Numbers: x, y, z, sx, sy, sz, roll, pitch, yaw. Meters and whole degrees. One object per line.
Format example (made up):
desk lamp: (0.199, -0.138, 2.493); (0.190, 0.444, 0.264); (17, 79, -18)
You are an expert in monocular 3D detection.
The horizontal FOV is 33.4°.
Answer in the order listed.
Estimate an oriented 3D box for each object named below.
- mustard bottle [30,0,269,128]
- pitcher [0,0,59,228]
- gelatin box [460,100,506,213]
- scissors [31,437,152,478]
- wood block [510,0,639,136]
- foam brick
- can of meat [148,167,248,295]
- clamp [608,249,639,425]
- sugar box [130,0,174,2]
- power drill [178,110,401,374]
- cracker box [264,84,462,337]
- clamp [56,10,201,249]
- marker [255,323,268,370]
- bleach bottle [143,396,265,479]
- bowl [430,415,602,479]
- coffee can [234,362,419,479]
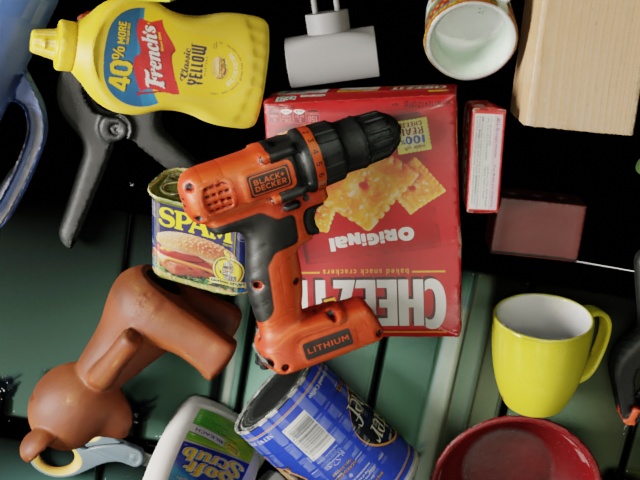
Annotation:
mustard bottle: (-0.141, -0.150, 0.882); (0.191, 0.058, 0.096); (5, 100, -21)
pitcher: (-0.311, -0.127, 0.896); (0.145, 0.149, 0.243); (41, 104, 36)
gelatin box: (0.138, -0.073, 0.914); (0.030, 0.073, 0.089); (2, 102, 2)
scissors: (-0.198, 0.221, 1.041); (0.201, 0.016, 0.096); (36, 102, -6)
wood block: (0.218, -0.197, 0.870); (0.091, 0.090, 0.206); (5, 105, 1)
foam brick: (0.188, -0.015, 0.942); (0.078, 0.053, 0.051); (6, 105, 0)
can of meat: (-0.096, -0.006, 0.917); (0.102, 0.057, 0.084); (15, 123, 15)
clamp: (0.325, 0.093, 0.973); (0.120, 0.039, 0.171); (13, 112, 3)
sugar box: (-0.144, -0.213, 0.835); (0.093, 0.176, 0.048); (6, 103, 2)
power drill: (-0.006, 0.001, 0.859); (0.184, 0.057, 0.187); (-19, 109, -11)
cracker box: (0.041, -0.024, 0.928); (0.164, 0.072, 0.214); (-1, 105, 9)
clamp: (-0.185, -0.094, 0.942); (0.164, 0.036, 0.210); (-19, 108, 6)
marker: (-0.051, 0.063, 0.990); (0.020, 0.020, 0.121); (1, 105, 2)
bleach bottle: (-0.105, 0.224, 0.917); (0.102, 0.251, 0.068); (33, 104, -7)
bowl: (0.181, 0.229, 1.008); (0.162, 0.055, 0.162); (1, 106, 2)
coffee can: (0.007, 0.184, 0.979); (0.103, 0.103, 0.140); (-43, 100, 12)
